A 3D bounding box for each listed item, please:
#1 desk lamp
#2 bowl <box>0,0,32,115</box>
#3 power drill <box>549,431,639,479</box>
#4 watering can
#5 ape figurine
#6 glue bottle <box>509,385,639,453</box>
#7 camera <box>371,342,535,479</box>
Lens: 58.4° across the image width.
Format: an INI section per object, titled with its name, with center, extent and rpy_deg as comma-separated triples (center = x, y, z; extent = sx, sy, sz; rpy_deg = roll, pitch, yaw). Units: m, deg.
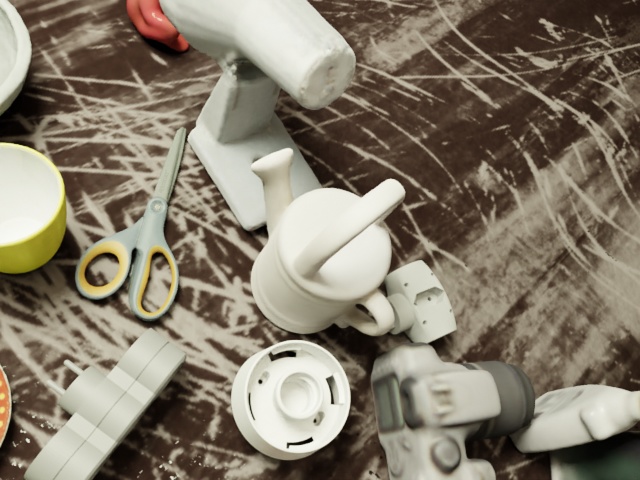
[desk lamp]
center = -0.054, -0.148, 0.516
extent = 0.118, 0.213, 0.203
rpy_deg = -28, 79, -27
[bowl]
center = -0.337, -0.148, 0.495
extent = 0.168, 0.074, 0.167
rpy_deg = 7, 65, -16
[power drill]
center = 0.294, 0.215, 0.484
extent = 0.076, 0.208, 0.229
rpy_deg = 10, 65, -15
[watering can]
center = 0.003, 0.003, 0.481
extent = 0.173, 0.194, 0.101
rpy_deg = 33, 61, -3
[ape figurine]
center = -0.160, -0.254, 0.594
extent = 0.076, 0.092, 0.078
rpy_deg = 30, 61, -5
[glue bottle]
center = 0.246, 0.156, 0.513
extent = 0.078, 0.173, 0.037
rpy_deg = -26, 78, -27
[camera]
center = 0.129, 0.161, 0.511
extent = 0.137, 0.100, 0.143
rpy_deg = -1, 68, -20
